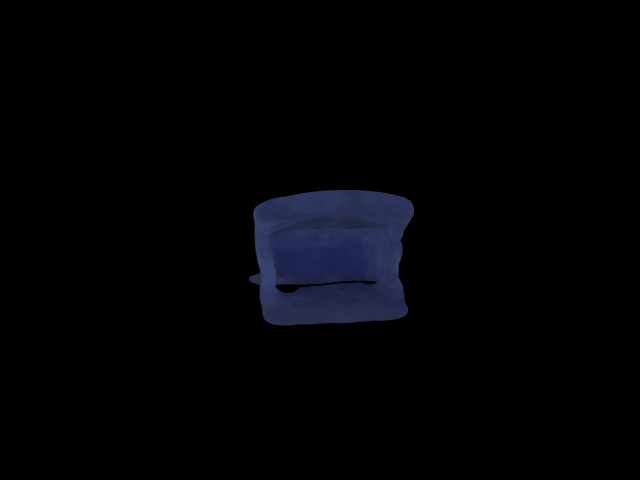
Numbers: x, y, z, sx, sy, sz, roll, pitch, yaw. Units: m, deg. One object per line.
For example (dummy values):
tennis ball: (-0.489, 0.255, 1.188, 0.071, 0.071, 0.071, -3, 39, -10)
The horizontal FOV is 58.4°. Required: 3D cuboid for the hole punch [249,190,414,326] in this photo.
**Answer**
hole punch: (0.004, 0.001, 0.400, 0.109, 0.091, 0.101, -2, 18, -7)
